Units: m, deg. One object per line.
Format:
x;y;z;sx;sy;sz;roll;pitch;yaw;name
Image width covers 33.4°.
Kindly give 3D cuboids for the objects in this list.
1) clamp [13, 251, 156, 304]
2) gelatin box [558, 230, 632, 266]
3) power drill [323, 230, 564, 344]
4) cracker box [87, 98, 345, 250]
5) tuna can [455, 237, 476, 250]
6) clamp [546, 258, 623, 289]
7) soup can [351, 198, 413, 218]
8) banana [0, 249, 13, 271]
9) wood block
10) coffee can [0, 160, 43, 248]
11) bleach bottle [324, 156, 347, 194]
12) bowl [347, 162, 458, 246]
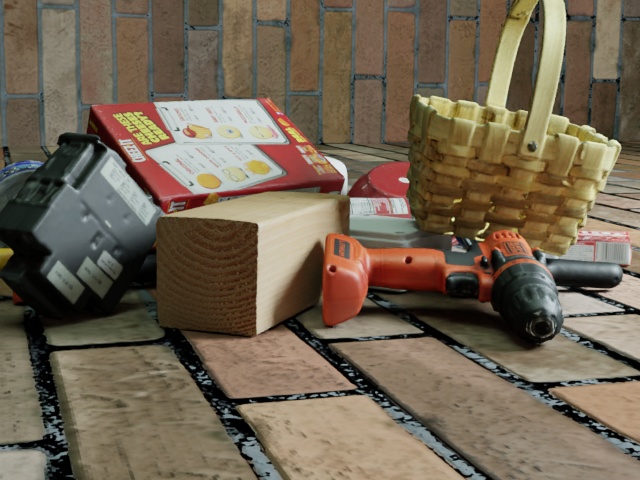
-0.211;0.023;1.007;0.165;0.036;0.209;9;15;39;clamp
0.296;0.007;1.177;0.089;0.030;0.073;3;9;13;gelatin box
0.096;0.037;0.870;0.187;0.057;0.184;2;16;0;power drill
-0.108;-0.072;1.080;0.213;0.072;0.164;-9;42;-34;cracker box
0.189;-0.022;1.176;0.086;0.086;0.034;0;11;-7;tuna can
0.188;0.024;1.021;0.171;0.039;0.120;-1;12;-25;clamp
0.047;-0.012;1.156;0.102;0.068;0.068;-1;9;-8;soup can
-0.336;0.039;0.877;0.070;0.037;0.197;-8;5;30;banana
-0.051;0.013;0.915;0.090;0.091;0.205;4;10;21;wood block
-0.303;-0.028;1.127;0.102;0.103;0.140;-2;9;-17;coffee can
-0.042;-0.029;1.231;0.068;0.102;0.250;13;19;18;bleach bottle
0.100;-0.048;1.258;0.162;0.055;0.162;2;31;-1;bowl
